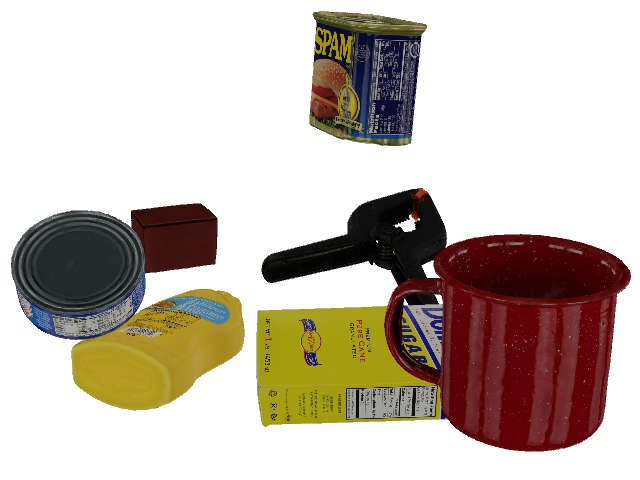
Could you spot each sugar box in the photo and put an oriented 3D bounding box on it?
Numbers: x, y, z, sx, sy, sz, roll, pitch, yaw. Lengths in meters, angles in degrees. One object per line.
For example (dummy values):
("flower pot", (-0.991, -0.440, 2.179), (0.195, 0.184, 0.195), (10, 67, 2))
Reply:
("sugar box", (0.041, 0.090, 0.796), (0.176, 0.048, 0.093), (-4, 35, 0))

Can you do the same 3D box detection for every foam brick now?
("foam brick", (-0.149, -0.003, 1.085), (0.078, 0.051, 0.053), (-7, 22, -22))

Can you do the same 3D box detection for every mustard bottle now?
("mustard bottle", (-0.120, 0.083, 0.916), (0.096, 0.058, 0.191), (6, 17, 24))

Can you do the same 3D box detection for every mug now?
("mug", (0.089, 0.049, 0.527), (0.117, 0.081, 0.093), (4, 20, 12))

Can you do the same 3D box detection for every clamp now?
("clamp", (0.067, 0.011, 0.975), (0.165, 0.036, 0.209), (22, 35, 23))

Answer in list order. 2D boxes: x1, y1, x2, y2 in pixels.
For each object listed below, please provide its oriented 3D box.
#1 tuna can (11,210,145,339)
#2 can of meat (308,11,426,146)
("tuna can", (-0.159, 0.023, 0.706), (0.086, 0.086, 0.034), (0, -39, -6))
("can of meat", (0.030, -0.118, 0.768), (0.057, 0.084, 0.102), (-2, 17, -22))
